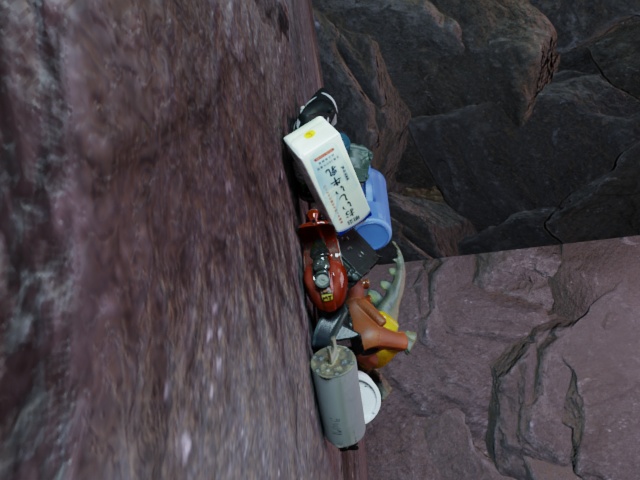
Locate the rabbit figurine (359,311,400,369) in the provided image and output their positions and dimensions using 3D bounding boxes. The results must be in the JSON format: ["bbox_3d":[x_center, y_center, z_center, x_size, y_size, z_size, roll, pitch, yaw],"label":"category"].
[{"bbox_3d":[0.078,0.215,1.220,0.173,0.162,0.122,33,29,-21],"label":"rabbit figurine"}]

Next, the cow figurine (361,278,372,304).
[{"bbox_3d":[0.053,0.128,1.253,0.194,0.127,0.085,103,-18,-57],"label":"cow figurine"}]

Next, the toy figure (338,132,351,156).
[{"bbox_3d":[0.010,-0.144,1.038,0.058,0.064,0.154,68,-30,22],"label":"toy figure"}]

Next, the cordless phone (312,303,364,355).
[{"bbox_3d":[0.013,0.128,1.007,0.146,0.089,0.184,73,0,-60],"label":"cordless phone"}]

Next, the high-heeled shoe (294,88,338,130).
[{"bbox_3d":[-0.013,-0.267,1.089,0.145,0.086,0.249,78,12,-54],"label":"high-heeled shoe"}]

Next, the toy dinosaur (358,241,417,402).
[{"bbox_3d":[0.145,0.238,1.374,0.471,0.199,0.105,-63,169,-9],"label":"toy dinosaur"}]

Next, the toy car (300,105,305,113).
[{"bbox_3d":[0.000,-0.223,1.256,0.056,0.074,0.201,-87,170,-67],"label":"toy car"}]

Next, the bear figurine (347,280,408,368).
[{"bbox_3d":[0.080,0.152,1.119,0.131,0.120,0.196,28,32,-46],"label":"bear figurine"}]

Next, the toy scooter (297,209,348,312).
[{"bbox_3d":[0.002,0.024,0.913,0.135,0.075,0.184,76,5,-56],"label":"toy scooter"}]

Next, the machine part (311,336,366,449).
[{"bbox_3d":[0.032,0.266,0.912,0.079,0.079,0.242,-89,172,-60],"label":"machine part"}]

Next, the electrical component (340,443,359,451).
[{"bbox_3d":[0.064,0.424,1.258,0.119,0.048,0.074,-90,172,-64],"label":"electrical component"}]

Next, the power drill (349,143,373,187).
[{"bbox_3d":[0.061,-0.090,1.171,0.207,0.086,0.232,89,12,-54],"label":"power drill"}]

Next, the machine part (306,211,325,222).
[{"bbox_3d":[-0.002,-0.003,1.142,0.138,0.039,0.084,80,10,-50],"label":"machine part"}]

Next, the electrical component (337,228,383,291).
[{"bbox_3d":[0.046,0.033,1.055,0.058,0.115,0.134,-52,171,36],"label":"electrical component"}]
